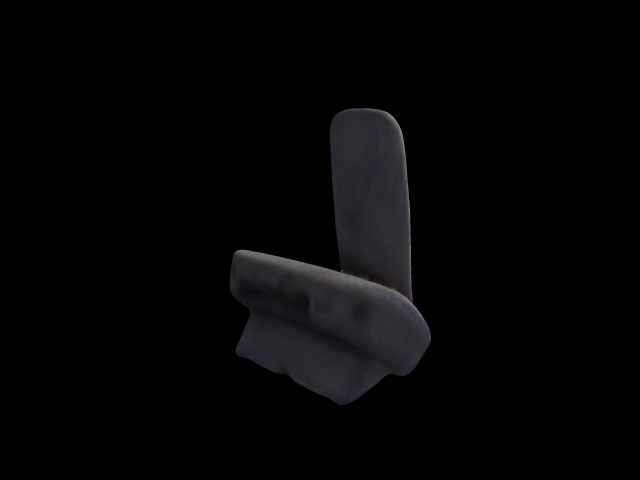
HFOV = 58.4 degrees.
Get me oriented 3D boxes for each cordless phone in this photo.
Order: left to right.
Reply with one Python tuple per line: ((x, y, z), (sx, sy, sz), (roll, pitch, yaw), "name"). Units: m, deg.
((0.004, 0.001, 0.400), (0.147, 0.185, 0.094), (11, 19, 34), "cordless phone")
